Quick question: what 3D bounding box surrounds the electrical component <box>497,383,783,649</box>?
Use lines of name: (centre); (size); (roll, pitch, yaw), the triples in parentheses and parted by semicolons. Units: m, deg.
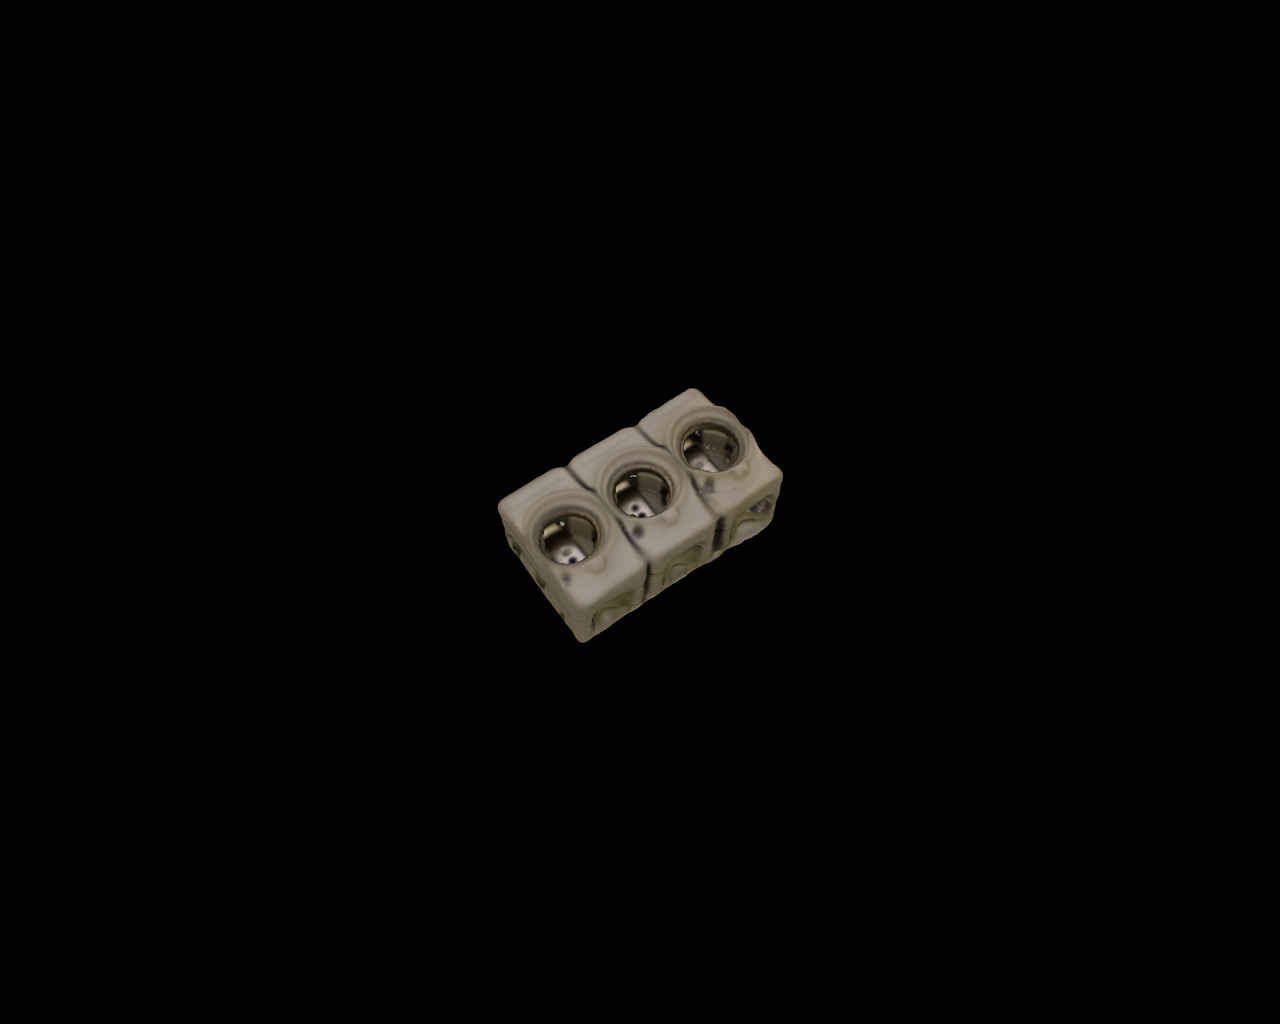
electrical component: (0.001, -0.003, 0.650); (0.150, 0.089, 0.061); (-32, -26, -18)
